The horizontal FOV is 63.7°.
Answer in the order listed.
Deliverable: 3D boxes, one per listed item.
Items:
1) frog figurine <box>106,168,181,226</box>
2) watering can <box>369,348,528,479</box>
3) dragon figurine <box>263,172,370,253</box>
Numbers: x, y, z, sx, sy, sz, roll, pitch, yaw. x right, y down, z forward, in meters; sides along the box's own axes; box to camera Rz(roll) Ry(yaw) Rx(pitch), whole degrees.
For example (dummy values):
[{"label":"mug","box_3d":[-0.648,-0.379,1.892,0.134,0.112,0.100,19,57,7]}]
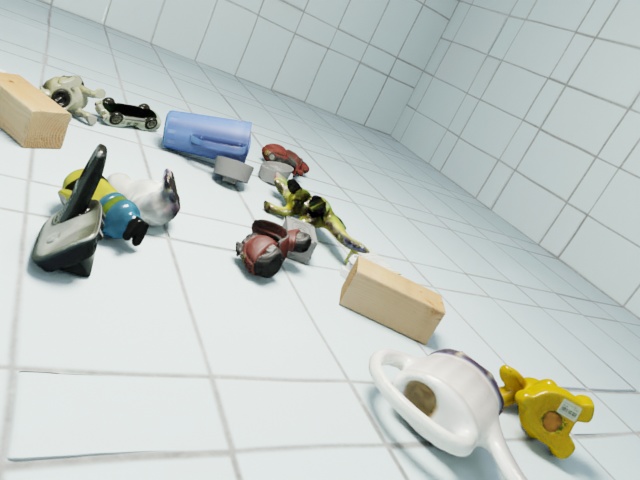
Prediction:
[{"label":"frog figurine","box_3d":[-0.366,-0.080,1.029,0.160,0.120,0.140,-15,40,-7]},{"label":"watering can","box_3d":[0.234,0.284,0.818,0.351,0.102,0.225,36,22,28]},{"label":"dragon figurine","box_3d":[0.004,-0.071,1.412,0.414,0.121,0.243,37,15,23]}]
